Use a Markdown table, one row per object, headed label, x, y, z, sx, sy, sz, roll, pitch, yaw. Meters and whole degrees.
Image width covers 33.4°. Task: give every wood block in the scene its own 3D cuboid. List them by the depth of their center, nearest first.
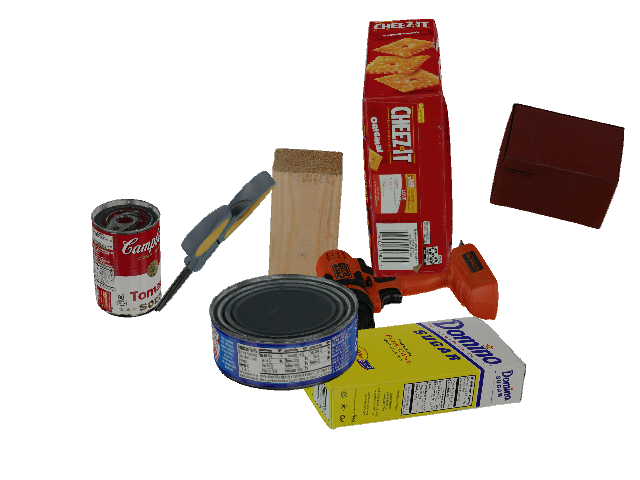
| label | x | y | z | sx | sy | sz | roll | pitch | yaw |
| --- | --- | --- | --- | --- | --- | --- | --- | --- | --- |
| wood block | -0.021 | -0.008 | 1.398 | 0.090 | 0.206 | 0.091 | 3 | 24 | -1 |

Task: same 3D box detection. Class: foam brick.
| label | x | y | z | sx | sy | sz | roll | pitch | yaw |
| --- | --- | --- | --- | --- | --- | --- | --- | --- | --- |
| foam brick | 0.160 | -0.051 | 0.723 | 0.078 | 0.051 | 0.053 | 14 | -36 | 6 |

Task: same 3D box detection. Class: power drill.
| label | x | y | z | sx | sy | sz | roll | pitch | yaw |
| --- | --- | --- | --- | --- | --- | --- | --- | --- | --- |
| power drill | 0.094 | 0.059 | 1.164 | 0.187 | 0.057 | 0.184 | -4 | 28 | -7 |

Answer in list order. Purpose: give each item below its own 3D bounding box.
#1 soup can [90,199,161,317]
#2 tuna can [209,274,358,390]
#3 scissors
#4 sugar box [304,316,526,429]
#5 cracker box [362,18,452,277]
| label | x | y | z | sx | sy | sz | roll | pitch | yaw |
| --- | --- | --- | --- | --- | --- | --- | --- | --- | --- |
| soup can | -0.196 | 0.018 | 1.082 | 0.068 | 0.102 | 0.068 | 3 | 30 | -2 |
| tuna can | -0.020 | 0.052 | 0.616 | 0.086 | 0.034 | 0.086 | -2 | 23 | 1 |
| scissors | -0.105 | 0.017 | 0.854 | 0.202 | 0.016 | 0.096 | -46 | -5 | 33 |
| sugar box | 0.075 | 0.109 | 0.911 | 0.176 | 0.048 | 0.093 | -8 | 26 | -18 |
| cracker box | 0.078 | -0.089 | 0.951 | 0.072 | 0.164 | 0.213 | -2 | 27 | 6 |
